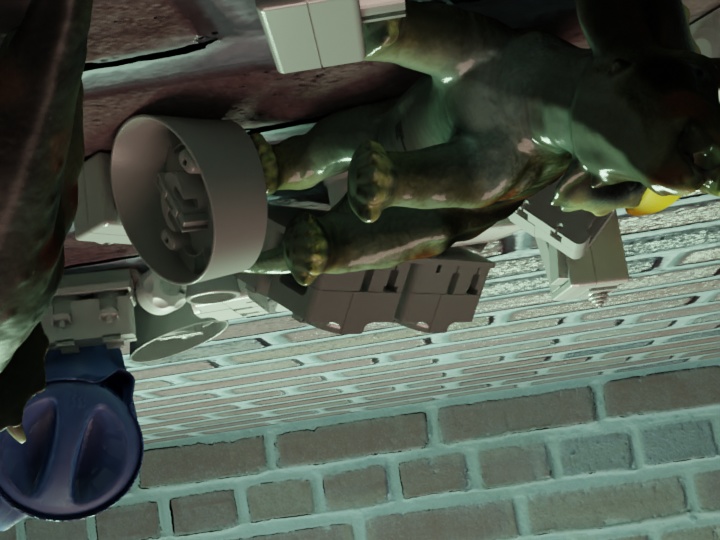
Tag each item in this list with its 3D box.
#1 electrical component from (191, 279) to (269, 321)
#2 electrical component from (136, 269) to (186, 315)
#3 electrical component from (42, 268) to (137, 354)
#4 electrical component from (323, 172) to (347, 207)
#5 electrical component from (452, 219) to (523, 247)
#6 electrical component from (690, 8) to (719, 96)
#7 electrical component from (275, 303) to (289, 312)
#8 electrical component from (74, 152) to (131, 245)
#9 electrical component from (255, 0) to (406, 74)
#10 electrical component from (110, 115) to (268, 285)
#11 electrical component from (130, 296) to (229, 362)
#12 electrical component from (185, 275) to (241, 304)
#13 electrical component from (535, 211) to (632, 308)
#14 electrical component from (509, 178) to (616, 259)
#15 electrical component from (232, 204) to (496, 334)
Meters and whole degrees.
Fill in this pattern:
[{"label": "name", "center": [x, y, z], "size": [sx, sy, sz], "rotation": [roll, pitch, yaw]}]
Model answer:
[{"label": "electrical component", "center": [-0.119, 0.012, 0.954], "size": [0.056, 0.050, 0.089], "rotation": [-9, 168, 5]}, {"label": "electrical component", "center": [-0.181, 0.019, 0.963], "size": [0.043, 0.043, 0.062], "rotation": [0, 167, -32]}, {"label": "electrical component", "center": [-0.262, 0.040, 0.955], "size": [0.121, 0.063, 0.078], "rotation": [-6, 168, -9]}, {"label": "electrical component", "center": [-0.004, -0.052, 0.746], "size": [0.040, 0.046, 0.040], "rotation": [-8, 168, -2]}, {"label": "electrical component", "center": [0.085, -0.052, 0.784], "size": [0.096, 0.061, 0.062], "rotation": [-8, 172, -37]}, {"label": "electrical component", "center": [0.217, -0.113, 0.600], "size": [0.080, 0.051, 0.080], "rotation": [-8, 168, -2]}, {"label": "electrical component", "center": [-0.032, 0.001, 0.963], "size": [0.100, 0.048, 0.099], "rotation": [-6, 168, -10]}, {"label": "electrical component", "center": [-0.158, -0.039, 0.700], "size": [0.066, 0.047, 0.077], "rotation": [4, 163, -43]}, {"label": "electrical component", "center": [-0.003, -0.119, 0.438], "size": [0.077, 0.047, 0.065], "rotation": [-9, 168, 1]}, {"label": "electrical component", "center": [-0.098, -0.041, 0.623], "size": [0.064, 0.099, 0.099], "rotation": [-8, 169, -32]}, {"label": "electrical component", "center": [-0.180, 0.051, 1.059], "size": [0.099, 0.064, 0.099], "rotation": [-8, 168, -2]}, {"label": "electrical component", "center": [-0.121, -0.004, 0.866], "size": [0.045, 0.055, 0.045], "rotation": [-8, 167, -2]}, {"label": "electrical component", "center": [0.190, -0.013, 0.929], "size": [0.061, 0.096, 0.061], "rotation": [-6, 167, -8]}, {"label": "electrical component", "center": [0.122, -0.053, 0.710], "size": [0.050, 0.089, 0.055], "rotation": [-53, 166, -4]}, {"label": "electrical component", "center": [0.000, 0.000, 0.822], "size": [0.186, 0.060, 0.105], "rotation": [3, -161, -47]}]
